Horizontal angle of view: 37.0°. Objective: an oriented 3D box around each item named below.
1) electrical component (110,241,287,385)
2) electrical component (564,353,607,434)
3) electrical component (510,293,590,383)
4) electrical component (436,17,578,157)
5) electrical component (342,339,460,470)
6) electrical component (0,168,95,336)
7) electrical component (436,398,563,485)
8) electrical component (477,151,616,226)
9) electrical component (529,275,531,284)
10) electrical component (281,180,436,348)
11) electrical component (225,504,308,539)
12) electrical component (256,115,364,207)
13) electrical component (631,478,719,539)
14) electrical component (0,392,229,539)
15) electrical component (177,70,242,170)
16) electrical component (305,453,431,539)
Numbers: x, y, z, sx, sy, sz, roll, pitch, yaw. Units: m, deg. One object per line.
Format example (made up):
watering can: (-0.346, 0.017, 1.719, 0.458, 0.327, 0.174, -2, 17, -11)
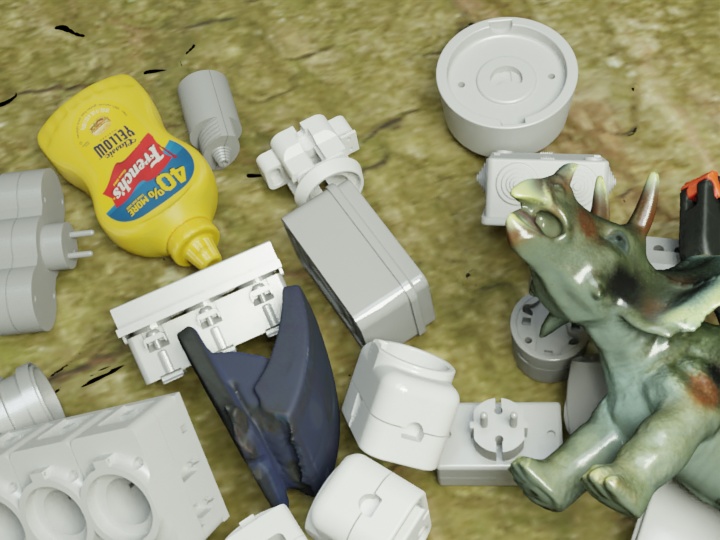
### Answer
electrical component: (-0.109, 0.033, 0.778, 0.121, 0.079, 0.063, -24, 91, -6)
electrical component: (0.179, 0.093, 0.718, 0.079, 0.044, 0.077, -8, 93, -37)
electrical component: (0.133, 0.048, 0.753, 0.055, 0.047, 0.055, -3, 61, 5)
electrical component: (0.115, -0.138, 0.849, 0.108, 0.060, 0.108, -3, 61, 5)
electrical component: (0.027, 0.084, 0.709, 0.054, 0.095, 0.059, 16, 99, -13)
electrical component: (-0.242, -0.017, 0.832, 0.074, 0.052, 0.138, -6, 61, 4)
electrical component: (0.092, 0.108, 0.709, 0.083, 0.075, 0.047, -1, 61, 7)
electrical component: (0.135, -0.060, 0.783, 0.100, 0.099, 0.048, 2, 100, 8)
electrical component: (0.151, 0.001, 0.776, 0.055, 0.047, 0.055, -3, 61, 5)
electrical component: (0.000, 0.000, 0.779, 0.057, 0.078, 0.113, -33, 63, -7)
electrical component: (-0.092, 0.215, 0.665, 0.150, 0.089, 0.061, -32, 63, -10)
electrical component: (-0.033, -0.078, 0.837, 0.078, 0.058, 0.057, -28, 59, -8)
electrical component: (0.224, 0.177, 0.666, 0.109, 0.056, 0.108, 19, 65, 16)
electrical component: (-0.173, 0.142, 0.678, 0.150, 0.062, 0.089, -15, 101, 26)
electrical component: (-0.120, -0.118, 0.877, 0.043, 0.043, 0.081, -17, 61, -3)
electrical component: (0.005, 0.158, 0.681, 0.059, 0.095, 0.053, 28, 68, 20)
